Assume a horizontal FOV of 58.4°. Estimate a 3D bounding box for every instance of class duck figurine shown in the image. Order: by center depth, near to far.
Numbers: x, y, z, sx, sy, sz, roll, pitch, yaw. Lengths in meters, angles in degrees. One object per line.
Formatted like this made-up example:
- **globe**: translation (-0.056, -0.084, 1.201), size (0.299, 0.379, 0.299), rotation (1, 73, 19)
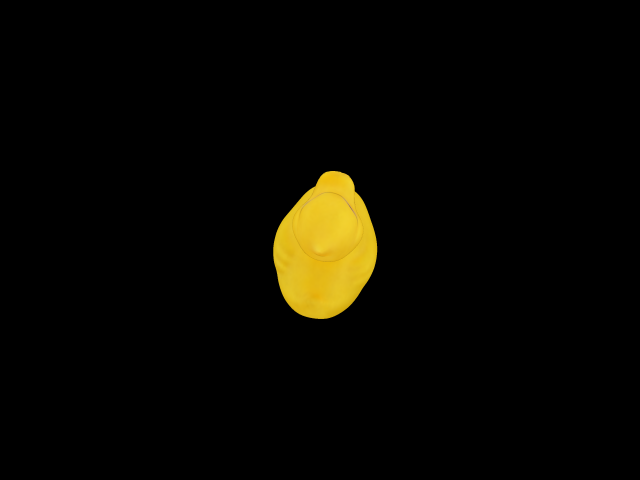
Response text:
- **duck figurine**: translation (0.004, 0.001, 0.400), size (0.077, 0.086, 0.104), rotation (11, 79, 3)
